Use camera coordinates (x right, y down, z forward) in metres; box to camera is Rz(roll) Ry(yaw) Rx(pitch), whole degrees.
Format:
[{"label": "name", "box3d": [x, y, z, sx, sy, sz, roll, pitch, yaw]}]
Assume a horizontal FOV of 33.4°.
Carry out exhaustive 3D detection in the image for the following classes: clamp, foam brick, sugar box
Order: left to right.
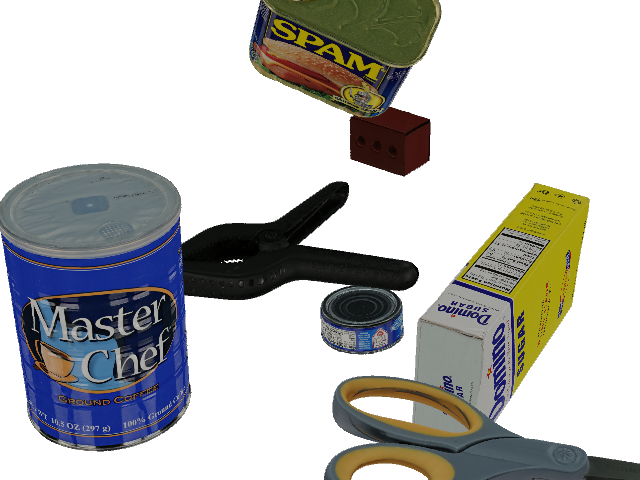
[{"label": "clamp", "box3d": [-0.039, 0.005, 0.910, 0.209, 0.036, 0.164, -8, 32, -11]}, {"label": "foam brick", "box3d": [0.077, -0.113, 1.187, 0.078, 0.053, 0.051, 21, 37, 34]}, {"label": "sugar box", "box3d": [0.115, 0.045, 0.663, 0.048, 0.093, 0.176, 16, 37, 24]}]

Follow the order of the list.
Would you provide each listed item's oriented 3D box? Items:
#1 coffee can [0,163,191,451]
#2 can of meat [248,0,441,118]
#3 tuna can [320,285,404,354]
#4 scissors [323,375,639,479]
[{"label": "coffee can", "box3d": [-0.131, 0.039, 0.637, 0.103, 0.140, 0.103, 1, 30, -1]}, {"label": "can of meat", "box3d": [0.010, -0.123, 0.633, 0.102, 0.057, 0.084, 24, -20, -2]}, {"label": "tuna can", "box3d": [0.042, 0.079, 1.094, 0.086, 0.034, 0.086, -3, 27, 2]}, {"label": "scissors", "box3d": [0.089, 0.104, 0.449, 0.202, 0.016, 0.096, 16, 33, 24]}]
